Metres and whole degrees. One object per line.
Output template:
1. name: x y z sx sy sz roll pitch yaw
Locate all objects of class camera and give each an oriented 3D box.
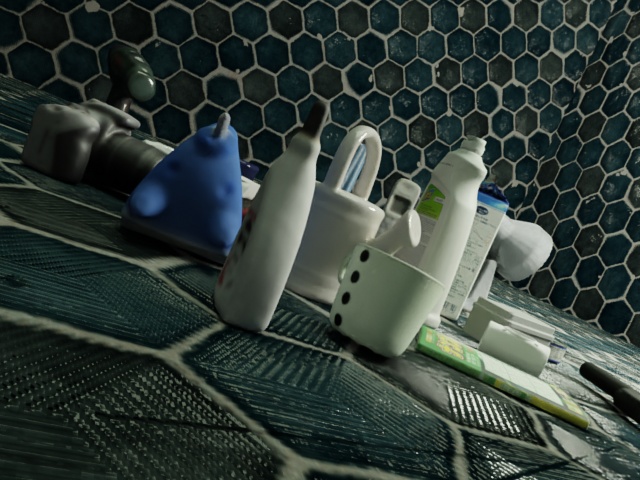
1. camera: -0.262 -0.113 0.714 0.136 0.101 0.143 24 6 8

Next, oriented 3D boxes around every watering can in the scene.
1. watering can: 0.028 -0.030 0.639 0.172 0.194 0.101 24 5 6

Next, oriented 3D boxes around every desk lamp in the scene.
1. desk lamp: 0.323 0.036 1.124 0.204 0.213 0.117 22 6 -15

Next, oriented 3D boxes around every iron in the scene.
1. iron: -0.125 -0.067 0.628 0.119 0.141 0.258 22 6 -11

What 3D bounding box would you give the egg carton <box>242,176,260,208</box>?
1. egg carton: -0.172 -0.089 1.025 0.151 0.069 0.107 19 7 -37

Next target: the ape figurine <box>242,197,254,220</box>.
1. ape figurine: -0.073 -0.030 0.753 0.078 0.092 0.075 19 7 -38

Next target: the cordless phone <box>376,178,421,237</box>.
1. cordless phone: 0.165 -0.010 1.060 0.147 0.185 0.094 24 5 3

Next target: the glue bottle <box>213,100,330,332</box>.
1. glue bottle: -0.031 -0.023 0.429 0.037 0.173 0.078 21 6 -23

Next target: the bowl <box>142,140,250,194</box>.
1. bowl: -0.193 -0.082 0.845 0.167 0.075 0.167 23 5 -2

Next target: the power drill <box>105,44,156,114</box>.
1. power drill: -0.381 -0.260 1.065 0.076 0.208 0.228 19 7 -40

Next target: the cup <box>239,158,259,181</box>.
1. cup: -0.188 -0.127 1.190 0.092 0.095 0.117 21 6 -24

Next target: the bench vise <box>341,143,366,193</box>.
1. bench vise: 0.043 -0.081 1.047 0.121 0.220 0.207 24 5 4
